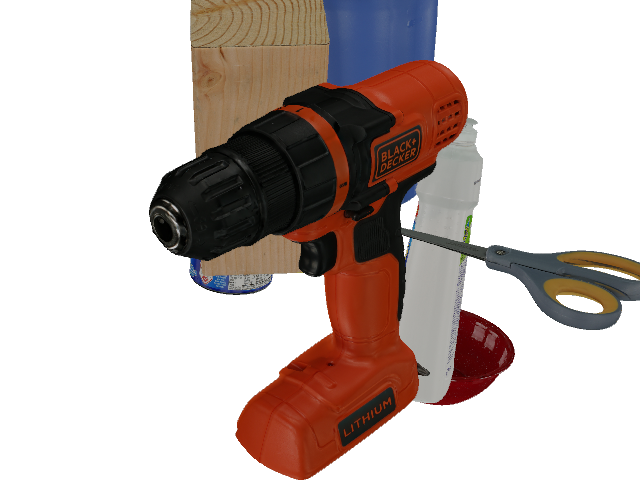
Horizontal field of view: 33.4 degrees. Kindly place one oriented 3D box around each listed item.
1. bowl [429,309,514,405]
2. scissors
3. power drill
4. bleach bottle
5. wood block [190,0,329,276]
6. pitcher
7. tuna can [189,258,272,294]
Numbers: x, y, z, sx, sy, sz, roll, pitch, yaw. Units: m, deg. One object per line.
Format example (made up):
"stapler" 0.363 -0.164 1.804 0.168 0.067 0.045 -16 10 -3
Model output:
"bowl" 0.120 0.126 1.127 0.162 0.055 0.162 5 24 -2
"scissors" 0.130 0.023 0.750 0.202 0.016 0.096 8 30 17
"power drill" -0.002 0.020 0.506 0.057 0.188 0.184 29 40 34
"bleach bottle" 0.104 0.012 0.950 0.068 0.251 0.102 11 19 8
"wood block" -0.046 -0.078 0.778 0.090 0.206 0.090 -2 43 -5
"pitcher" 0.038 -0.150 1.022 0.149 0.243 0.144 8 38 14
"tuna can" -0.089 0.022 1.078 0.086 0.034 0.086 6 23 -3
